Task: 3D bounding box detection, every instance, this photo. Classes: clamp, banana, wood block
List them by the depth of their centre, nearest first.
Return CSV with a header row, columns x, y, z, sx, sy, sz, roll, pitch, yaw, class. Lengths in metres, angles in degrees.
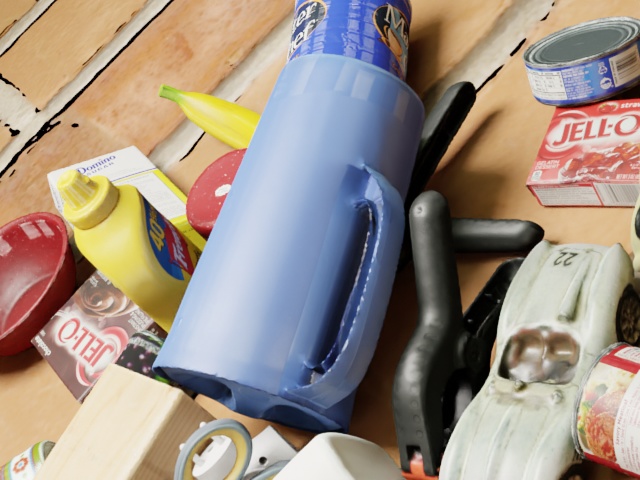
x,y,z,sx,sy,sz,roll,pitch,yaw,class
0.076,0.058,0.646,0.039,0.120,0.171,-10,51,46,clamp
-0.147,0.200,0.718,0.090,0.090,0.206,11,61,45,wood block
0.053,-0.022,0.795,0.210,0.036,0.164,-27,47,22,clamp
-0.071,-0.095,0.952,0.198,0.069,0.037,30,112,46,banana

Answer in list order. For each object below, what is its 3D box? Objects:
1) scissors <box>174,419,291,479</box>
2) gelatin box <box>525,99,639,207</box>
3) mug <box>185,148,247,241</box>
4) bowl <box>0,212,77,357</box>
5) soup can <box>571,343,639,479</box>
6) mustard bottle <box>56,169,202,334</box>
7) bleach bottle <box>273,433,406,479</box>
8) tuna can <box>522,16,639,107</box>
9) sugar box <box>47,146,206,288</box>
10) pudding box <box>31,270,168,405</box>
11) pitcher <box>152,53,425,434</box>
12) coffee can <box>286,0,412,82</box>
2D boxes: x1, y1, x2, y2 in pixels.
x,y,z,sx,sy,sz,roll,pitch,yaw,class
-0.098,0.186,0.655,0.201,0.096,0.016,-31,14,-10,scissors
0.192,-0.059,0.722,0.089,0.030,0.073,2,55,41,gelatin box
-0.056,-0.027,0.862,0.093,0.081,0.117,-36,39,11,mug
-0.282,0.053,0.997,0.162,0.055,0.162,-23,42,22,bowl
0.191,0.098,0.546,0.102,0.068,0.068,15,65,46,soup can
-0.126,0.014,0.792,0.058,0.191,0.096,-32,40,12,mustard bottle
-0.054,0.221,0.630,0.251,0.102,0.068,-45,59,10,bleach bottle
0.190,-0.127,0.760,0.086,0.034,0.086,-18,23,8,tuna can
-0.176,-0.026,0.965,0.093,0.048,0.176,-21,31,-20,sugar box
-0.183,0.084,0.897,0.090,0.039,0.114,-48,39,-7,pudding box
-0.005,0.001,0.713,0.149,0.145,0.242,14,73,16,pitcher
0.022,-0.148,0.889,0.103,0.102,0.140,-17,45,28,coffee can
